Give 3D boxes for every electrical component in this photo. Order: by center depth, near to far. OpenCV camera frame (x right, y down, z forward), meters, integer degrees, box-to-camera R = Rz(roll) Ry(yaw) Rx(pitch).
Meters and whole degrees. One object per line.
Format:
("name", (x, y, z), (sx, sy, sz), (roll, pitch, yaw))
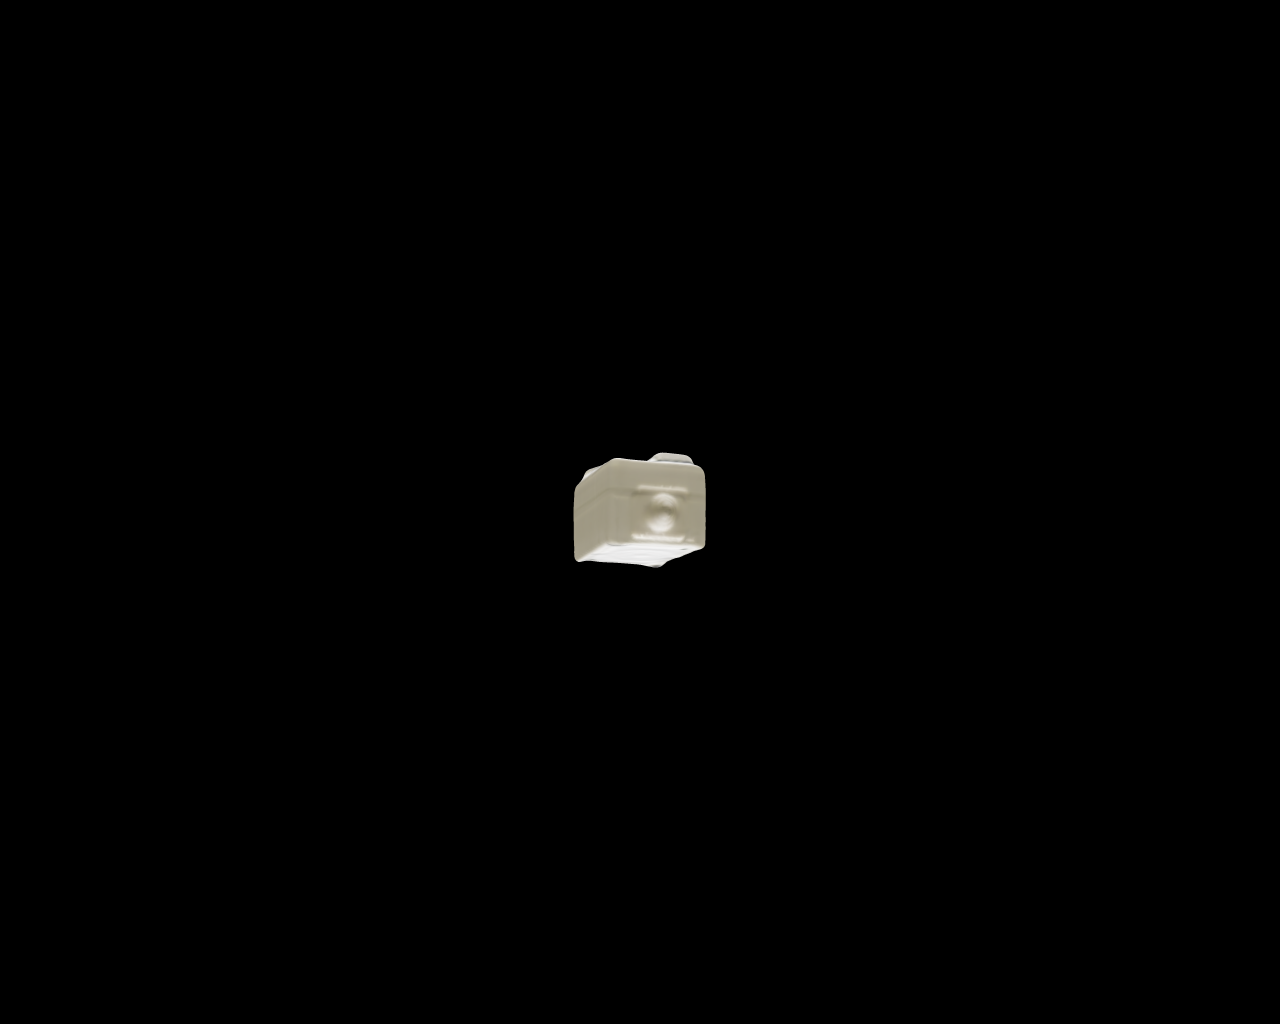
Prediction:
("electrical component", (0.001, -0.003, 0.650), (0.062, 0.061, 0.096), (4, -12, -19))
